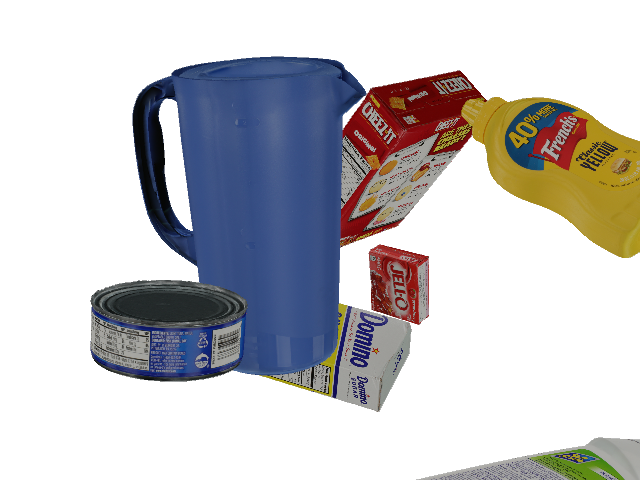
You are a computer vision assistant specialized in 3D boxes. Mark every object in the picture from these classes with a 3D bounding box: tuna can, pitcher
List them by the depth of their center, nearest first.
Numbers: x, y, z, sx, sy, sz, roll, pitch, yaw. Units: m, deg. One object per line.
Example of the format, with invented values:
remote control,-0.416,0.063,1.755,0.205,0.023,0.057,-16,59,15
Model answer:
tuna can,-0.084,0.049,0.590,0.086,0.034,0.086,4,12,-1
pitcher,-0.054,-0.023,0.848,0.144,0.243,0.149,-11,19,-29

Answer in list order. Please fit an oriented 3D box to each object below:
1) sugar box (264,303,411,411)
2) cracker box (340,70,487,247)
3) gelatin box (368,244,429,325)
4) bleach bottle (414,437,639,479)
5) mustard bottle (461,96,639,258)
sugar box,-0.013,0.092,0.981,0.176,0.048,0.093,12,33,17
cracker box,0.072,-0.087,1.204,0.163,0.072,0.214,-20,-26,-45
gelatin box,0.100,0.055,1.353,0.073,0.089,0.030,16,33,33
bleach bottle,0.137,0.163,0.618,0.250,0.068,0.103,-7,19,-27
mustard bottle,0.194,-0.066,0.861,0.192,0.058,0.096,34,63,30
